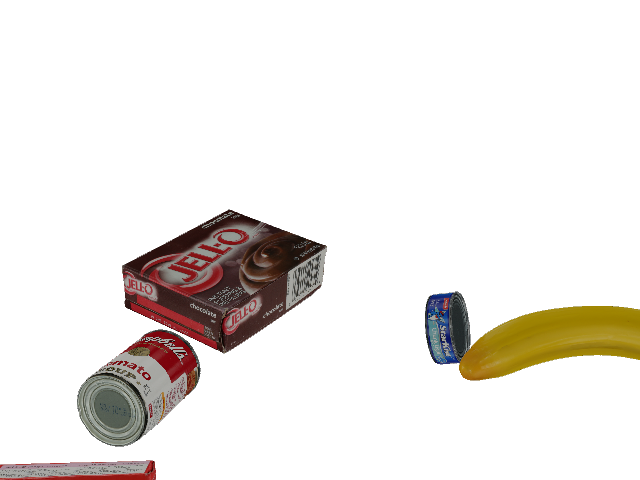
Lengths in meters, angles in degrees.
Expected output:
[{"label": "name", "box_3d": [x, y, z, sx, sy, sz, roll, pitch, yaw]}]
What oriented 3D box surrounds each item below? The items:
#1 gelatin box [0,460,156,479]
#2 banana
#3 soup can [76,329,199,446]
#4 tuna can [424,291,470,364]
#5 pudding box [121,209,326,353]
[{"label": "gelatin box", "box_3d": [-0.131, 0.156, 0.564, 0.089, 0.073, 0.030, -1, 4, -2]}, {"label": "banana", "box_3d": [0.196, 0.076, 0.788, 0.197, 0.037, 0.069, 2, 33, -5]}, {"label": "soup can", "box_3d": [-0.157, 0.127, 0.927, 0.069, 0.068, 0.102, 0, 16, 21]}, {"label": "tuna can", "box_3d": [0.152, 0.105, 1.273, 0.034, 0.086, 0.086, -7, -2, 21]}, {"label": "pudding box", "box_3d": [-0.064, 0.024, 0.724, 0.090, 0.039, 0.113, 21, 31, 30]}]
